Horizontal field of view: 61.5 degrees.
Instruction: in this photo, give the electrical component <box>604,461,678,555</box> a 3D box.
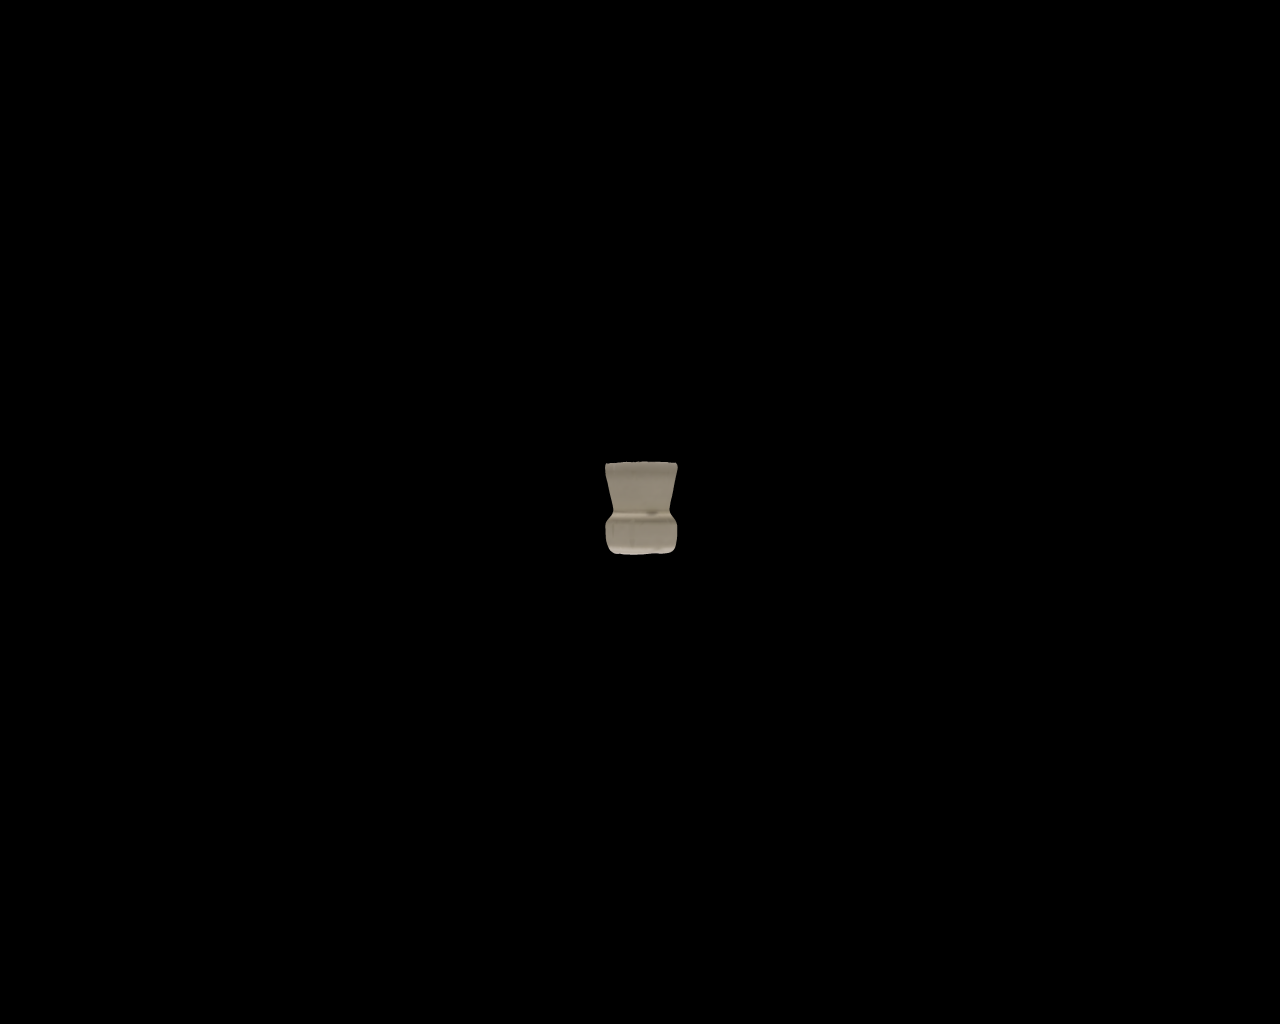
[{"bbox_3d":[0.001,-0.003,0.650,0.045,0.055,0.045,0,0,0],"label":"electrical component"}]
